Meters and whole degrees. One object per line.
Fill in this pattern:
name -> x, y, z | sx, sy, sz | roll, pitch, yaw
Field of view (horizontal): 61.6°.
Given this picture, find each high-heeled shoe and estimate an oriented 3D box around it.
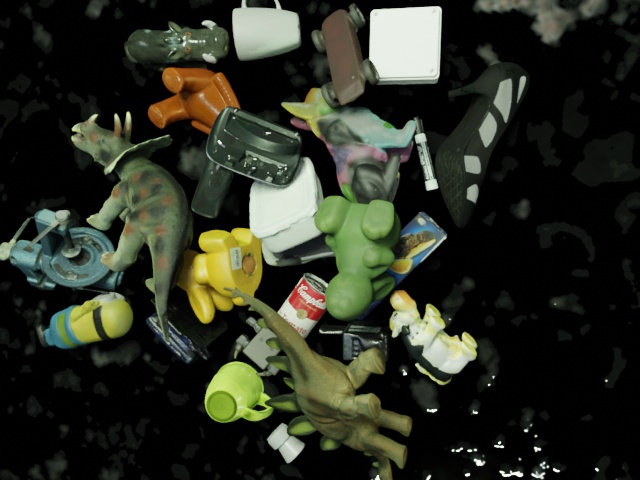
high-heeled shoe -> 0.266, -0.149, 0.852 | 0.145, 0.086, 0.248 | -13, 112, -17

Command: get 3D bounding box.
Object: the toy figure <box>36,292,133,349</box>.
toy figure -> -0.437, 0.158, 1.009 | 0.180, 0.082, 0.089 | -23, 102, 9

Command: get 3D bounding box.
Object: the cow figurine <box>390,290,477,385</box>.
cow figurine -> 0.168, 0.159, 0.885 | 0.167, 0.068, 0.098 | 38, 108, 2

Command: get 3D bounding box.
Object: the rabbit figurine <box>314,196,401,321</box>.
rabbit figurine -> 0.049, 0.039, 0.796 | 0.121, 0.159, 0.170 | 10, 72, 22

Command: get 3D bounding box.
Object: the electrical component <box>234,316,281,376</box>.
electrical component -> -0.107, 0.196, 0.962 | 0.102, 0.045, 0.078 | 34, 73, 4

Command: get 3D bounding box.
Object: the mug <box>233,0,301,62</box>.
mug -> -0.086, -0.355, 0.892 | 0.107, 0.081, 0.109 | -2, 89, 1

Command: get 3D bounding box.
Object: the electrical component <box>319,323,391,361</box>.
electrical component -> 0.059, 0.170, 0.906 | 0.119, 0.075, 0.047 | -1, 94, 8

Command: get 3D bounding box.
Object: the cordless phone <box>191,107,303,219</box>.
cordless phone -> -0.119, -0.104, 0.854 | 0.146, 0.089, 0.184 | 19, 109, -17

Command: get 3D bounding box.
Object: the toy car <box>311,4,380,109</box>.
toy car -> 0.040, -0.283, 0.838 | 0.089, 0.053, 0.202 | -25, 54, 23

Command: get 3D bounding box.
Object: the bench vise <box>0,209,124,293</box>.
bench vise -> -0.461, 0.013, 0.944 | 0.224, 0.240, 0.129 | 25, 56, -1

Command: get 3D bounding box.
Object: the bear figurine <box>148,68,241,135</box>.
bear figurine -> -0.171, -0.190, 0.901 | 0.196, 0.132, 0.120 | 51, 132, 7

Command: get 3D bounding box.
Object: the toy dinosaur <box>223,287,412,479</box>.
toy dinosaur -> 0.012, 0.245, 0.858 | 0.199, 0.105, 0.470 | -13, 117, 27

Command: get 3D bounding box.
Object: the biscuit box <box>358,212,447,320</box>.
biscuit box -> 0.118, 0.044, 0.888 | 0.059, 0.063, 0.202 | 44, 102, 6

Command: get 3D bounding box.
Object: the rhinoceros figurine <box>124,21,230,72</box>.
rhinoceros figurine -> -0.237, -0.329, 0.906 | 0.191, 0.112, 0.073 | 6, 94, 19

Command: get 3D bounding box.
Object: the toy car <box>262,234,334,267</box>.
toy car -> -0.002, -0.003, 0.914 | 0.202, 0.056, 0.073 | -12, 86, 12

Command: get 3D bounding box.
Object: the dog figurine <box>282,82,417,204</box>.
dog figurine -> 0.035, -0.152, 0.864 | 0.219, 0.108, 0.191 | 21, 86, 14

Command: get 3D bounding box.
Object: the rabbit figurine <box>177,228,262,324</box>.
rabbit figurine -> -0.189, 0.056, 0.945 | 0.173, 0.122, 0.162 | -1, 105, 26

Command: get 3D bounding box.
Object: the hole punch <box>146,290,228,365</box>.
hole punch -> -0.246, 0.164, 0.954 | 0.142, 0.116, 0.092 | 47, 110, 5

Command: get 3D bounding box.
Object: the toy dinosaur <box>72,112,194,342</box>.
toy dinosaur -> -0.276, -0.047, 0.884 | 0.192, 0.131, 0.405 | -52, 61, 22
